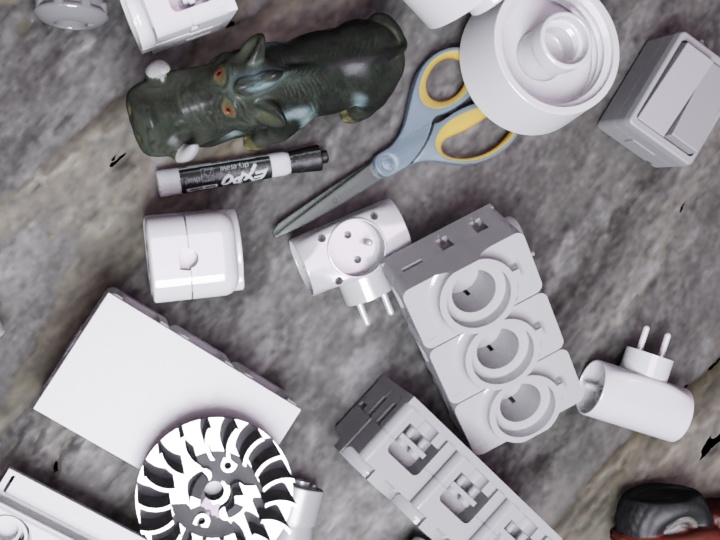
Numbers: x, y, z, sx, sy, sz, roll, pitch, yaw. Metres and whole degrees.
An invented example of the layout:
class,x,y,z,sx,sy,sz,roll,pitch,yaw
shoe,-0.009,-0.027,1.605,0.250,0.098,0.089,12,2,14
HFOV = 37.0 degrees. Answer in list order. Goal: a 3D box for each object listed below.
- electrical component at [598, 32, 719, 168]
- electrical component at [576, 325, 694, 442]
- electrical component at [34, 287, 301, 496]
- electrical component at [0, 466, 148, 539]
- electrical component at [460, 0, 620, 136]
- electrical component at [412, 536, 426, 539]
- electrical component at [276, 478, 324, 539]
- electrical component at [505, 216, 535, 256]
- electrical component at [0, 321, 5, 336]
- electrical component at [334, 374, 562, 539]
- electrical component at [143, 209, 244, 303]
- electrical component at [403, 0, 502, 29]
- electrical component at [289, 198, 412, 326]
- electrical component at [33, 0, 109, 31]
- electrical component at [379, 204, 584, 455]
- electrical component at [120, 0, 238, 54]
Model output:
class,x,y,z,sx,sy,sz,roll,pitch,yaw
electrical component,0.235,-0.131,0.797,0.062,0.061,0.096,32,87,-13
electrical component,0.214,0.082,0.817,0.077,0.044,0.079,18,90,-13
electrical component,-0.130,0.088,0.732,0.150,0.062,0.089,33,87,-13
electrical component,-0.200,0.192,0.723,0.121,0.063,0.078,32,87,-13
electrical component,0.132,-0.154,0.763,0.108,0.060,0.108,2,84,-19
electrical component,0.060,0.248,0.784,0.095,0.053,0.059,36,99,-15
electrical component,-0.050,0.182,0.768,0.044,0.044,0.065,15,86,-13
electrical component,0.085,-0.013,0.783,0.078,0.040,0.040,-14,97,-11
electrical component,-0.310,0.040,0.692,0.138,0.052,0.073,-27,100,-9
electrical component,0.057,0.153,0.764,0.150,0.089,0.061,44,84,-12
electrical component,-0.110,-0.011,0.711,0.059,0.095,0.053,-6,96,-12
electrical component,0.076,-0.210,0.735,0.108,0.108,0.060,-42,108,-7
electrical component,0.000,0.000,0.763,0.077,0.044,0.079,-23,99,-10
electrical component,-0.189,-0.191,0.707,0.048,0.048,0.062,2,87,-13
electrical component,0.088,0.045,0.750,0.089,0.061,0.150,-28,119,-4
electrical component,-0.139,-0.222,0.691,0.062,0.089,0.150,-22,99,-10
